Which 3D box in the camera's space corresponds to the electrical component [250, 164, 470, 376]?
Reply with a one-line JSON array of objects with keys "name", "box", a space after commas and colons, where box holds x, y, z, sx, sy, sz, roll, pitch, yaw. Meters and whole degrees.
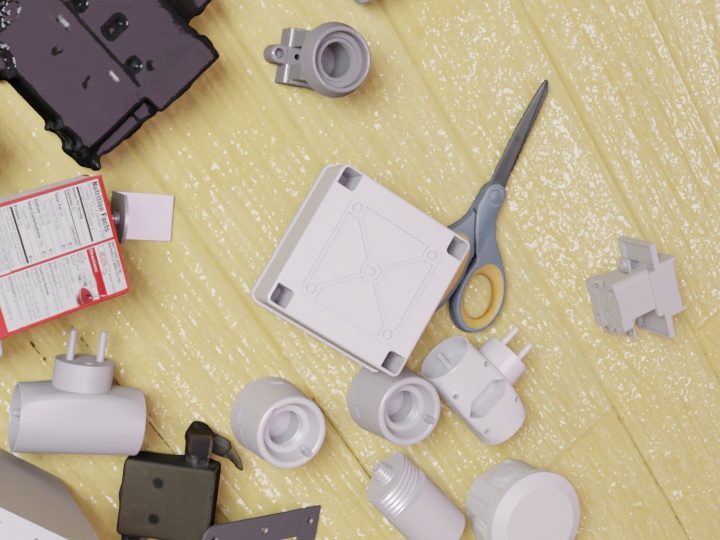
[{"name": "electrical component", "box": [0.000, 0.000, 0.731, 0.109, 0.056, 0.108, 32, 83, -16]}]

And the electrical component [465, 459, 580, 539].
[{"name": "electrical component", "box": [0.126, 0.189, 0.835, 0.080, 0.051, 0.080, -4, 100, -25]}]

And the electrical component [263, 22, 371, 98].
[{"name": "electrical component", "box": [-0.023, -0.137, 0.707, 0.066, 0.055, 0.048, 7, 95, -27]}]

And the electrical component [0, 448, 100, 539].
[{"name": "electrical component", "box": [-0.210, 0.148, 0.610, 0.089, 0.150, 0.061, 35, 81, -26]}]

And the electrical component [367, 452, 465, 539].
[{"name": "electrical component", "box": [0.037, 0.170, 0.793, 0.043, 0.043, 0.081, -48, 114, -12]}]

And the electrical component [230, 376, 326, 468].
[{"name": "electrical component", "box": [-0.055, 0.105, 0.736, 0.055, 0.047, 0.055, -4, 100, -25]}]

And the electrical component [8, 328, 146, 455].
[{"name": "electrical component", "box": [-0.175, 0.076, 0.674, 0.077, 0.044, 0.079, 6, 95, -26]}]

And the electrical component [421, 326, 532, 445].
[{"name": "electrical component", "box": [0.097, 0.077, 0.806, 0.079, 0.043, 0.077, -46, 114, -10]}]

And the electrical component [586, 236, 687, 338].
[{"name": "electrical component", "box": [0.218, 0.018, 0.857, 0.064, 0.042, 0.081, -23, 107, -19]}]

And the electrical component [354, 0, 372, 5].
[{"name": "electrical component", "box": [-0.007, -0.212, 0.711, 0.078, 0.040, 0.040, 44, 79, -25]}]

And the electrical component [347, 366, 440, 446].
[{"name": "electrical component", "box": [0.025, 0.096, 0.773, 0.055, 0.047, 0.055, -4, 100, -25]}]

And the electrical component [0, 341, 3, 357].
[{"name": "electrical component", "box": [-0.221, 0.007, 0.639, 0.076, 0.047, 0.083, -11, 103, -24]}]
